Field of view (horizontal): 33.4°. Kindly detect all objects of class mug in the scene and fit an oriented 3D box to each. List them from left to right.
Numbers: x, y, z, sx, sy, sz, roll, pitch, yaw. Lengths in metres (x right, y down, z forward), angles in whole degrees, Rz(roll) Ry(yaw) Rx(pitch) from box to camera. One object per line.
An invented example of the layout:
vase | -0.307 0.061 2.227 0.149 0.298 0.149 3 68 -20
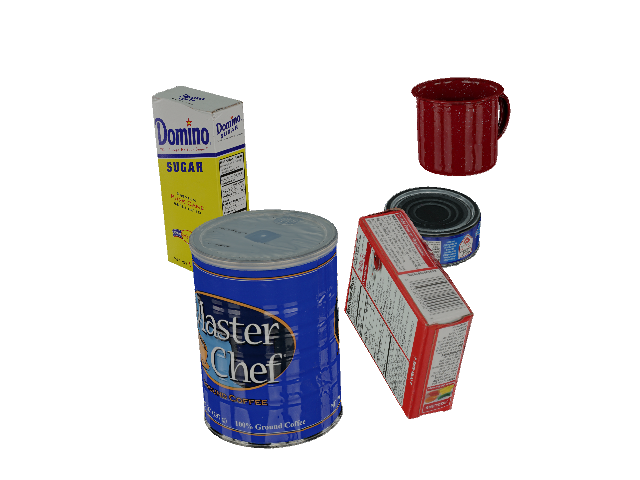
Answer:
mug | 0.150 -0.120 1.102 0.117 0.081 0.093 -20 28 -33

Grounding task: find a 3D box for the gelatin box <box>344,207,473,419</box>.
gelatin box | 0.046 0.038 0.573 0.030 0.073 0.089 -11 44 -19

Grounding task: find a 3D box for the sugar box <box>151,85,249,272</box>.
sugar box | -0.113 -0.053 1.026 0.093 0.176 0.048 19 34 41

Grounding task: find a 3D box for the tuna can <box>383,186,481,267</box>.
tuna can | 0.097 -0.013 0.932 0.086 0.034 0.086 -1 32 0

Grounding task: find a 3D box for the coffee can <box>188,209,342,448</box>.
coffee can | -0.037 0.060 0.757 0.103 0.140 0.103 -2 21 1
